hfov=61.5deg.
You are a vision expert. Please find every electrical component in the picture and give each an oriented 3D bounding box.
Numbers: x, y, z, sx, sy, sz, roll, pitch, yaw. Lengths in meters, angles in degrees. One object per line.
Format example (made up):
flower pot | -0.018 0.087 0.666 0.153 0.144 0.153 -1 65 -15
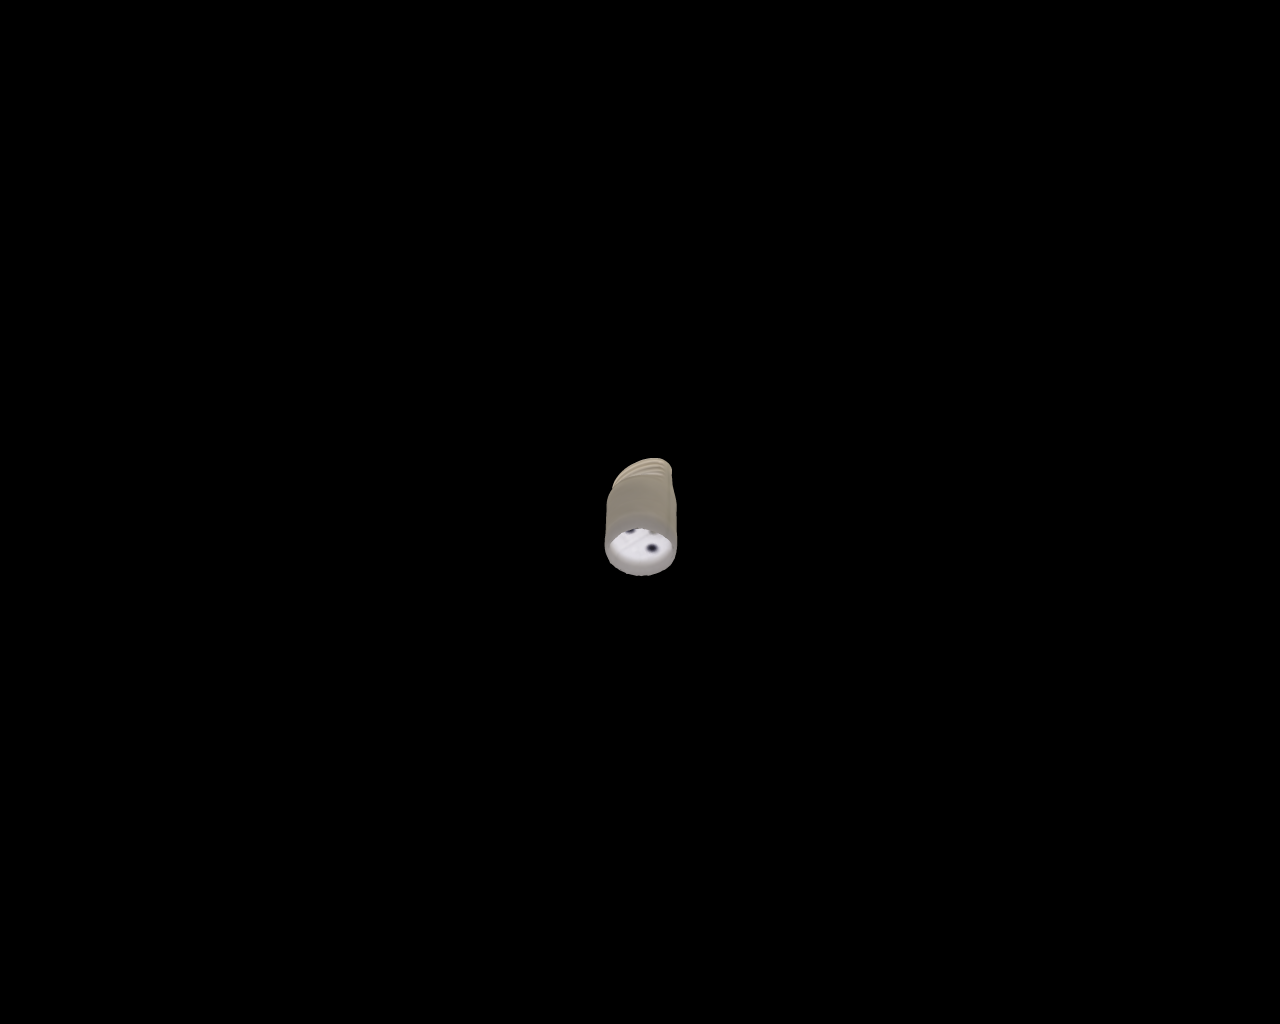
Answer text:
electrical component | 0.001 -0.003 0.650 0.043 0.043 0.081 0 43 0
